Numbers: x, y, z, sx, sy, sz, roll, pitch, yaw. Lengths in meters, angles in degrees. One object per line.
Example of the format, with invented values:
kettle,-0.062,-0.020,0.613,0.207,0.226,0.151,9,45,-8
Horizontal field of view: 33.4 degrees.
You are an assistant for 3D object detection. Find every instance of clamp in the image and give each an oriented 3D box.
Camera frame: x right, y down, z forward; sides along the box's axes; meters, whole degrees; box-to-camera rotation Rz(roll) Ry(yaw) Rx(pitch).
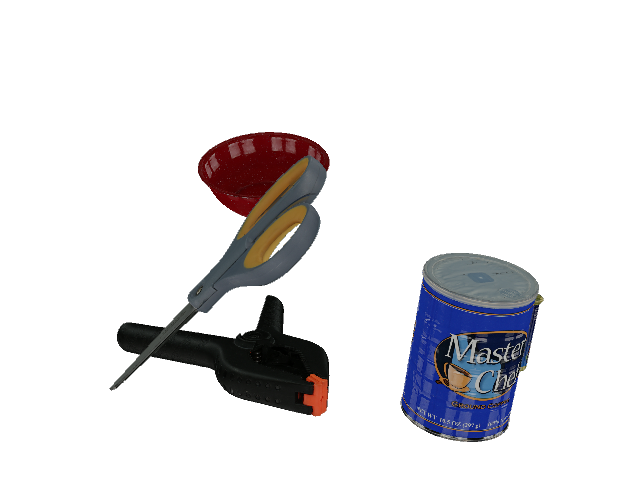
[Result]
clamp,-0.051,0.093,0.904,0.164,0.036,0.210,-14,22,-39

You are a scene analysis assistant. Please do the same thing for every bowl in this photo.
bowl,-0.069,-0.073,1.317,0.162,0.055,0.162,-2,34,1

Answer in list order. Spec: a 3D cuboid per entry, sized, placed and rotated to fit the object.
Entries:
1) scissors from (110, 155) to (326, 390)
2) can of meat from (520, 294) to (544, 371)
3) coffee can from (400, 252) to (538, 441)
scissors,-0.061,0.034,0.639,0.016,0.202,0.096,37,7,-22
can of meat,0.197,0.089,1.184,0.057,0.084,0.102,4,15,-20
coffee can,0.133,0.095,0.966,0.103,0.140,0.103,6,22,-3
